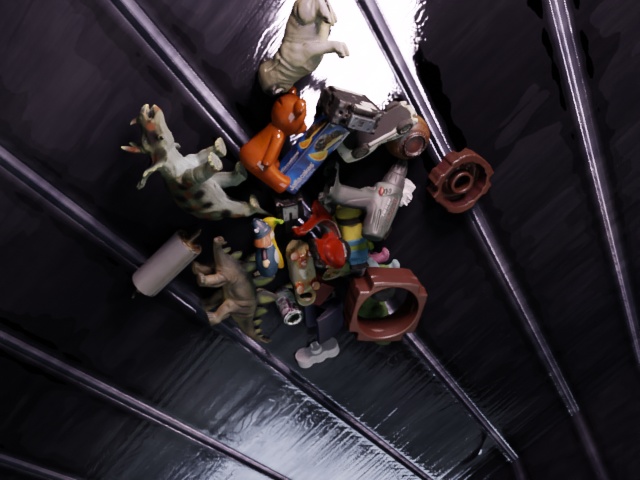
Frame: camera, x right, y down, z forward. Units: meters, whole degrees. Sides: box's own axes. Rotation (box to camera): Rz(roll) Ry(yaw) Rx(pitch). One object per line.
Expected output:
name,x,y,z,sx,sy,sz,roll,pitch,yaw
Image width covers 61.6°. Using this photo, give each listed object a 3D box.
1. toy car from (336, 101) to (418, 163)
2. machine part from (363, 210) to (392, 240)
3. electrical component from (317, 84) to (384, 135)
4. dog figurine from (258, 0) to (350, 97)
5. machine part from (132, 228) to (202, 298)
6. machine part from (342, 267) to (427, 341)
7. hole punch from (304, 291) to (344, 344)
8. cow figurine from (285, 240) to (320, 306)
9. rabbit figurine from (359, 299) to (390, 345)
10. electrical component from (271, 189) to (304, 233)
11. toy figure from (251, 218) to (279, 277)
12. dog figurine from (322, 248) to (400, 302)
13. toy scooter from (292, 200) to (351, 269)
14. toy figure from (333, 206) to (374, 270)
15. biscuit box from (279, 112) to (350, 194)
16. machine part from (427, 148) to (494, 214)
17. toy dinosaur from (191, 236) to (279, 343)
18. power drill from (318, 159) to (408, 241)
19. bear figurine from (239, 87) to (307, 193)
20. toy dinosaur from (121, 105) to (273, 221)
toy car,0.131,-0.252,1.247,0.202,0.073,0.056,-29,160,1
machine part,0.156,-0.061,1.422,0.084,0.039,0.138,-54,141,-24
electrical component,0.068,-0.279,1.163,0.115,0.134,0.058,7,123,-25
dog figurine,-0.057,-0.391,1.059,0.191,0.121,0.172,-17,96,16
machine part,-0.368,0.055,1.289,0.243,0.079,0.079,-42,130,14
machine part,0.171,0.173,1.449,0.201,0.087,0.200,4,120,-15
hole punch,0.021,0.232,1.586,0.116,0.092,0.142,-17,128,-15
cow figurine,-0.051,0.090,1.433,0.085,0.127,0.194,-15,116,-12
rabbit figurine,0.170,0.253,1.606,0.159,0.170,0.121,30,112,-37
electrical component,-0.077,-0.072,1.322,0.075,0.048,0.119,-16,148,-8
toy figure,-0.133,0.014,1.289,0.058,0.064,0.154,-21,124,-27
dog figurine,0.097,0.094,1.493,0.219,0.109,0.191,-4,123,-15
toy scooter,-0.003,-0.004,1.316,0.135,0.075,0.183,-23,98,-39
toy figure,0.089,-0.013,1.377,0.082,0.089,0.180,-12,95,-19
biscuit box,-0.025,-0.200,1.236,0.059,0.063,0.202,29,111,-36
machine part,0.374,-0.159,1.439,0.179,0.056,0.179,-11,129,-14
toy dinosaur,-0.212,0.149,1.413,0.199,0.105,0.470,-17,138,-14
power drill,0.106,-0.125,1.310,0.207,0.086,0.232,20,76,-25
bear figurine,-0.081,-0.222,1.163,0.196,0.120,0.131,-48,133,11
toy dinosaur,-0.261,-0.113,1.178,0.192,0.131,0.404,-17,144,13
